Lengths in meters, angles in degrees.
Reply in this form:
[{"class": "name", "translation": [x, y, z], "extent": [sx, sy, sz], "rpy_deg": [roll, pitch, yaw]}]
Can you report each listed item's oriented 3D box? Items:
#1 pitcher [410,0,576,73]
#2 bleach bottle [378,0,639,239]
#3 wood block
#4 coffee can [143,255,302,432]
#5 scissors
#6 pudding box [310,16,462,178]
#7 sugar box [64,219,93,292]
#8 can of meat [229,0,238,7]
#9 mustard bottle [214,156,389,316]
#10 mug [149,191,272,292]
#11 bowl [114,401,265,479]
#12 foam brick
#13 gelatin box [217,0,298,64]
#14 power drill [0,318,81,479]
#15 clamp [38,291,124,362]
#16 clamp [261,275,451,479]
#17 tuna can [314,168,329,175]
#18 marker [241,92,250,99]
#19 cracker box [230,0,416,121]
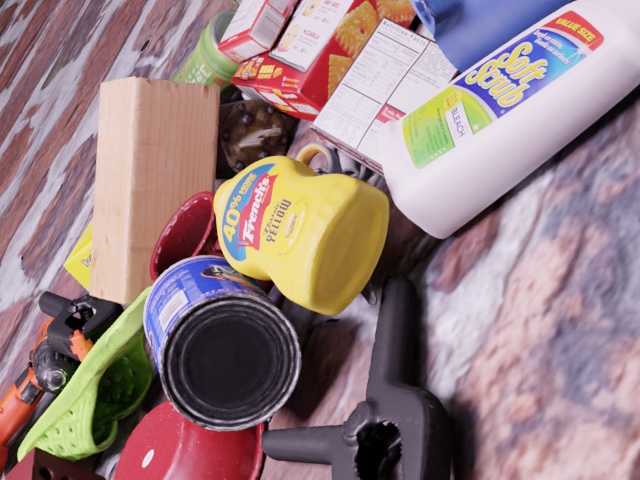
[{"class": "pitcher", "translation": [0.180, -0.232, 0.756], "extent": [0.243, 0.144, 0.149], "rpy_deg": [-31, 49, 32]}, {"class": "bleach bottle", "translation": [0.153, -0.109, 0.722], "extent": [0.251, 0.068, 0.102], "rpy_deg": [-38, 35, 26]}, {"class": "wood block", "translation": [-0.158, -0.045, 1.014], "extent": [0.090, 0.090, 0.206], "rpy_deg": [6, 93, 58]}, {"class": "coffee can", "translation": [-0.079, 0.075, 0.820], "extent": [0.103, 0.102, 0.140], "rpy_deg": [-56, 17, 1]}, {"class": "scissors", "translation": [-0.005, 0.001, 0.831], "extent": [0.096, 0.016, 0.202], "rpy_deg": [-40, 37, 26]}, {"class": "pudding box", "translation": [0.059, -0.111, 0.854], "extent": [0.090, 0.039, 0.113], "rpy_deg": [34, 88, 31]}, {"class": "sugar box", "translation": [-0.213, -0.018, 1.150], "extent": [0.093, 0.048, 0.176], "rpy_deg": [-39, 18, 12]}, {"class": "can of meat", "translation": [-0.072, -0.308, 1.229], "extent": [0.084, 0.102, 0.057], "rpy_deg": [-5, 56, 53]}, {"class": "mustard bottle", "translation": [-0.029, -0.014, 0.805], "extent": [0.192, 0.058, 0.096], "rpy_deg": [23, 92, 56]}, {"class": "mug", "translation": [-0.084, 0.015, 0.936], "extent": [0.117, 0.081, 0.093], "rpy_deg": [-10, 53, 53]}, {"class": "bowl", "translation": [-0.115, 0.181, 0.844], "extent": [0.162, 0.055, 0.162], "rpy_deg": [-38, 34, 31]}, {"class": "foam brick", "translation": [-0.240, 0.232, 0.960], "extent": [0.051, 0.078, 0.053], "rpy_deg": [-44, 31, 24]}, {"class": "gelatin box", "translation": [-0.056, -0.220, 1.038], "extent": [0.073, 0.030, 0.089], "rpy_deg": [-4, 56, 60]}, {"class": "power drill", "translation": [-0.313, 0.177, 1.125], "extent": [0.187, 0.057, 0.184], "rpy_deg": [-54, 14, 1]}, {"class": "clamp", "translation": [-0.246, 0.077, 1.092], "extent": [0.120, 0.039, 0.171], "rpy_deg": [-22, 18, 10]}, {"class": "clamp", "translation": [0.028, 0.130, 0.696], "extent": [0.165, 0.036, 0.210], "rpy_deg": [-50, 26, 15]}, {"class": "tuna can", "translation": [-0.006, -0.016, 0.899], "extent": [0.086, 0.033, 0.086], "rpy_deg": [-37, 34, 31]}, {"class": "marker", "translation": [-0.039, -0.193, 1.145], "extent": [0.121, 0.020, 0.020], "rpy_deg": [-42, 31, 24]}, {"class": "cracker box", "translation": [0.023, -0.217, 1.022], "extent": [0.213, 0.072, 0.164], "rpy_deg": [-58, 28, -5]}]
